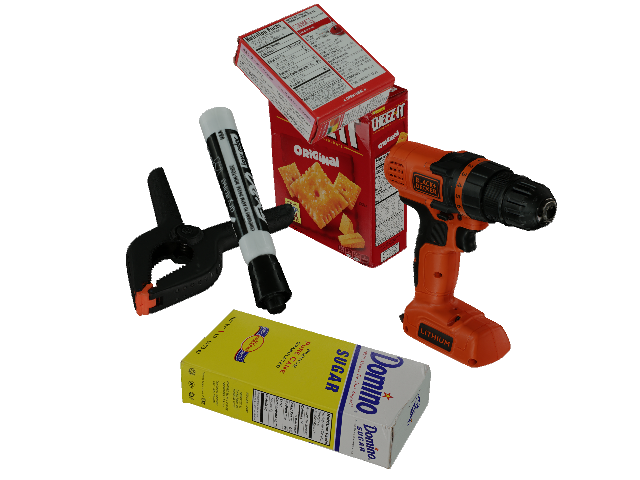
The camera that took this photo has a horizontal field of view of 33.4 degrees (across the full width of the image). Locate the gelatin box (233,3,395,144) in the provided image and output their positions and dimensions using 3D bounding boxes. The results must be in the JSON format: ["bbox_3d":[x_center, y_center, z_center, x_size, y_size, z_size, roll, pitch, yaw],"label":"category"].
[{"bbox_3d":[-0.005,-0.117,0.739,0.073,0.089,0.030,-31,-23,-30],"label":"gelatin box"}]

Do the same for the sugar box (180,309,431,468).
[{"bbox_3d":[-0.011,0.111,0.830,0.176,0.048,0.093,12,29,20],"label":"sugar box"}]

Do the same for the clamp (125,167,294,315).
[{"bbox_3d":[-0.141,-0.002,1.069,0.165,0.036,0.209,20,40,17],"label":"clamp"}]

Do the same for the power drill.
[{"bbox_3d":[0.131,0.014,0.946,0.057,0.188,0.185,-18,27,-33],"label":"power drill"}]

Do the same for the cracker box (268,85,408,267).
[{"bbox_3d":[0.019,-0.093,1.238,0.164,0.214,0.072,28,46,36],"label":"cracker box"}]

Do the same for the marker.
[{"bbox_3d":[-0.039,-0.016,0.554,0.020,0.121,0.020,-16,-27,-8],"label":"marker"}]
